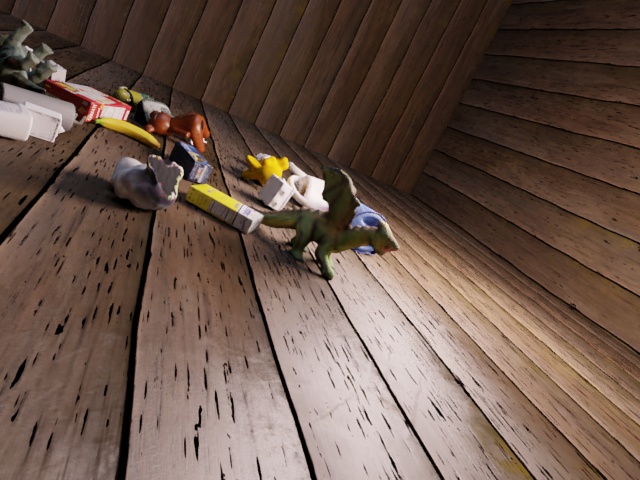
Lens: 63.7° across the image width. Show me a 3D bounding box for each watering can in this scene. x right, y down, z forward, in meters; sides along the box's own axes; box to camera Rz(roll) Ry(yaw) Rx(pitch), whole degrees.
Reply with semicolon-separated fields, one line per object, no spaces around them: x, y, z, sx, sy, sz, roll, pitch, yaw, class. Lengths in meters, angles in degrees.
-0.020;-0.183;1.868;0.223;0.102;0.355;22;24;-20;watering can

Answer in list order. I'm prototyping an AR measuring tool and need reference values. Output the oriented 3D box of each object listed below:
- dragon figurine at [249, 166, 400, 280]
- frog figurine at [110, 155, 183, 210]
0.004;-0.063;1.244;0.414;0.240;0.123;34;18;22;dragon figurine
-0.381;-0.116;1.079;0.159;0.122;0.139;-7;10;22;frog figurine
